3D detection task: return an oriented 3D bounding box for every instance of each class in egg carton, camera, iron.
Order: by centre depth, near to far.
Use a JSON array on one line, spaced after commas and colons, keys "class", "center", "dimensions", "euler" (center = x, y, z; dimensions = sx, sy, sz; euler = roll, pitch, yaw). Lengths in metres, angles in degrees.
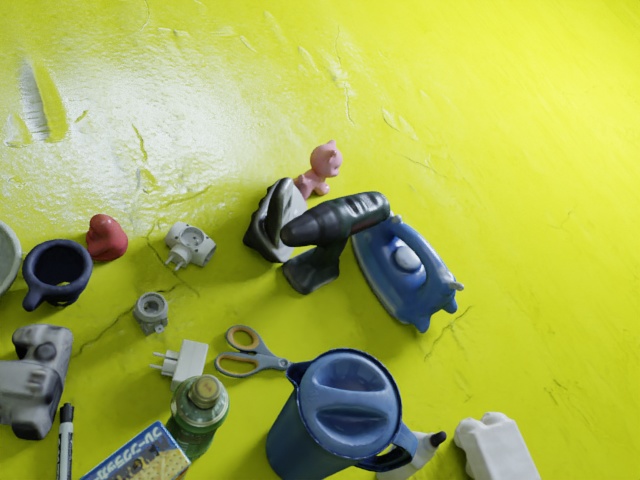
[{"class": "camera", "center": [-0.411, 0.177, 0.752], "dimensions": [0.137, 0.100, 0.143], "euler": [11, 55, -13]}, {"class": "egg carton", "center": [0.279, 0.352, 0.908], "dimensions": [0.107, 0.069, 0.150], "euler": [-7, 61, -24]}, {"class": "iron", "center": [0.152, 0.029, 1.030], "dimensions": [0.119, 0.141, 0.258], "euler": [-26, 70, -32]}]

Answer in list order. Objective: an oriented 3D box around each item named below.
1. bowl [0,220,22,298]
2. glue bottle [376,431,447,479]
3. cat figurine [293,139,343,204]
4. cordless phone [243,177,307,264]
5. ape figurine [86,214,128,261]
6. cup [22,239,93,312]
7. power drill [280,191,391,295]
[{"class": "bowl", "center": [-0.514, 0.044, 0.818], "dimensions": [0.168, 0.074, 0.167], "euler": [10, 55, -14]}, {"class": "glue bottle", "center": [0.138, 0.305, 0.822], "dimensions": [0.037, 0.173, 0.078], "euler": [37, 53, 7]}, {"class": "cat figurine", "center": [-0.006, -0.134, 1.096], "dimensions": [0.067, 0.117, 0.128], "euler": [43, 54, 11]}, {"class": "cordless phone", "center": [-0.059, -0.061, 0.985], "dimensions": [0.094, 0.185, 0.147], "euler": [23, 53, -4]}, {"class": "ape figurine", "center": [-0.343, -0.010, 0.906], "dimensions": [0.076, 0.092, 0.078], "euler": [26, 53, -2]}, {"class": "cup", "center": [-0.387, 0.069, 0.836], "dimensions": [0.091, 0.095, 0.118], "euler": [26, 53, -2]}, {"class": "power drill", "center": [0.009, 0.003, 0.953], "dimensions": [0.230, 0.208, 0.075], "euler": [-28, 70, -32]}]
